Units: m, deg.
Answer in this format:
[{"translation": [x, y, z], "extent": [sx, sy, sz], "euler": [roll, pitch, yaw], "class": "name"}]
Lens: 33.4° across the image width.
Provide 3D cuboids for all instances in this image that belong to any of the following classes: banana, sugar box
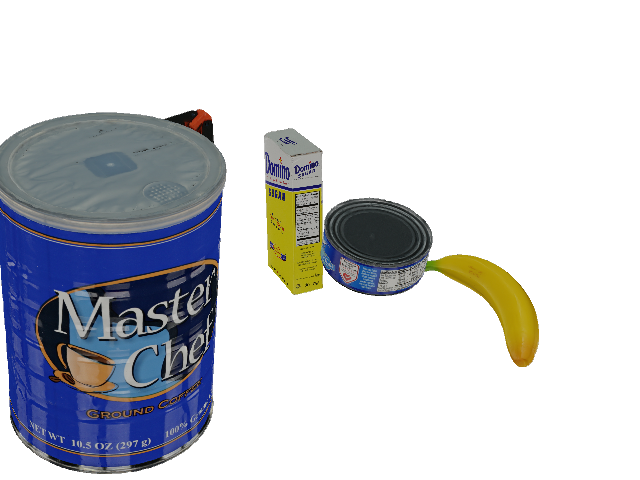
[{"translation": [0.180, 0.063, 1.115], "extent": [0.069, 0.037, 0.198], "euler": [-35, 38, -8], "class": "banana"}, {"translation": [-0.032, -0.035, 1.263], "extent": [0.048, 0.176, 0.093], "euler": [-13, 26, -20], "class": "sugar box"}]

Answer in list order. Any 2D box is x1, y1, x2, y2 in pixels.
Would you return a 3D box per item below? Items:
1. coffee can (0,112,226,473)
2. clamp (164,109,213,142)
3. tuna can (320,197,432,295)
[{"translation": [-0.099, 0.024, 0.508], "extent": [0.103, 0.140, 0.103], "euler": [4, 31, -3], "class": "coffee can"}, {"translation": [-0.126, -0.005, 0.708], "extent": [0.165, 0.209, 0.036], "euler": [36, -30, 13], "class": "clamp"}, {"translation": [0.043, 0.005, 0.841], "extent": [0.086, 0.034, 0.086], "euler": [6, 38, -5], "class": "tuna can"}]
